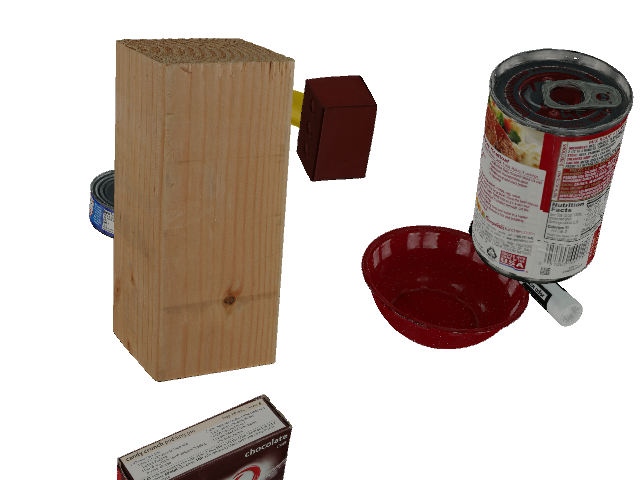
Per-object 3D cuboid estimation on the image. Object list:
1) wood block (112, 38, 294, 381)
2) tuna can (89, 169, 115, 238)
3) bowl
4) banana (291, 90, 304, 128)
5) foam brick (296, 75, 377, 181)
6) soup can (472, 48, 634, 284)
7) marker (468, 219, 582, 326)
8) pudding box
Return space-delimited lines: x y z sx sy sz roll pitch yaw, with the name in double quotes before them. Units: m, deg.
"wood block" -0.081 -0.023 0.704 0.090 0.206 0.090 -6 21 -28
"tuna can" -0.173 -0.033 1.001 0.086 0.034 0.086 9 30 -5
"bowl" 0.114 0.054 1.024 0.162 0.055 0.162 7 36 -5
"banana" -0.075 -0.147 1.205 0.198 0.037 0.069 8 42 17
"foam brick" 0.014 -0.098 0.937 0.051 0.078 0.053 -4 37 -16
"soup can" 0.115 -0.036 0.542 0.068 0.102 0.068 0 43 0
"marker" 0.139 0.018 0.740 0.020 0.020 0.121 0 31 -28
"pudding box" -0.077 0.159 0.697 0.113 0.090 0.039 -22 50 -31
